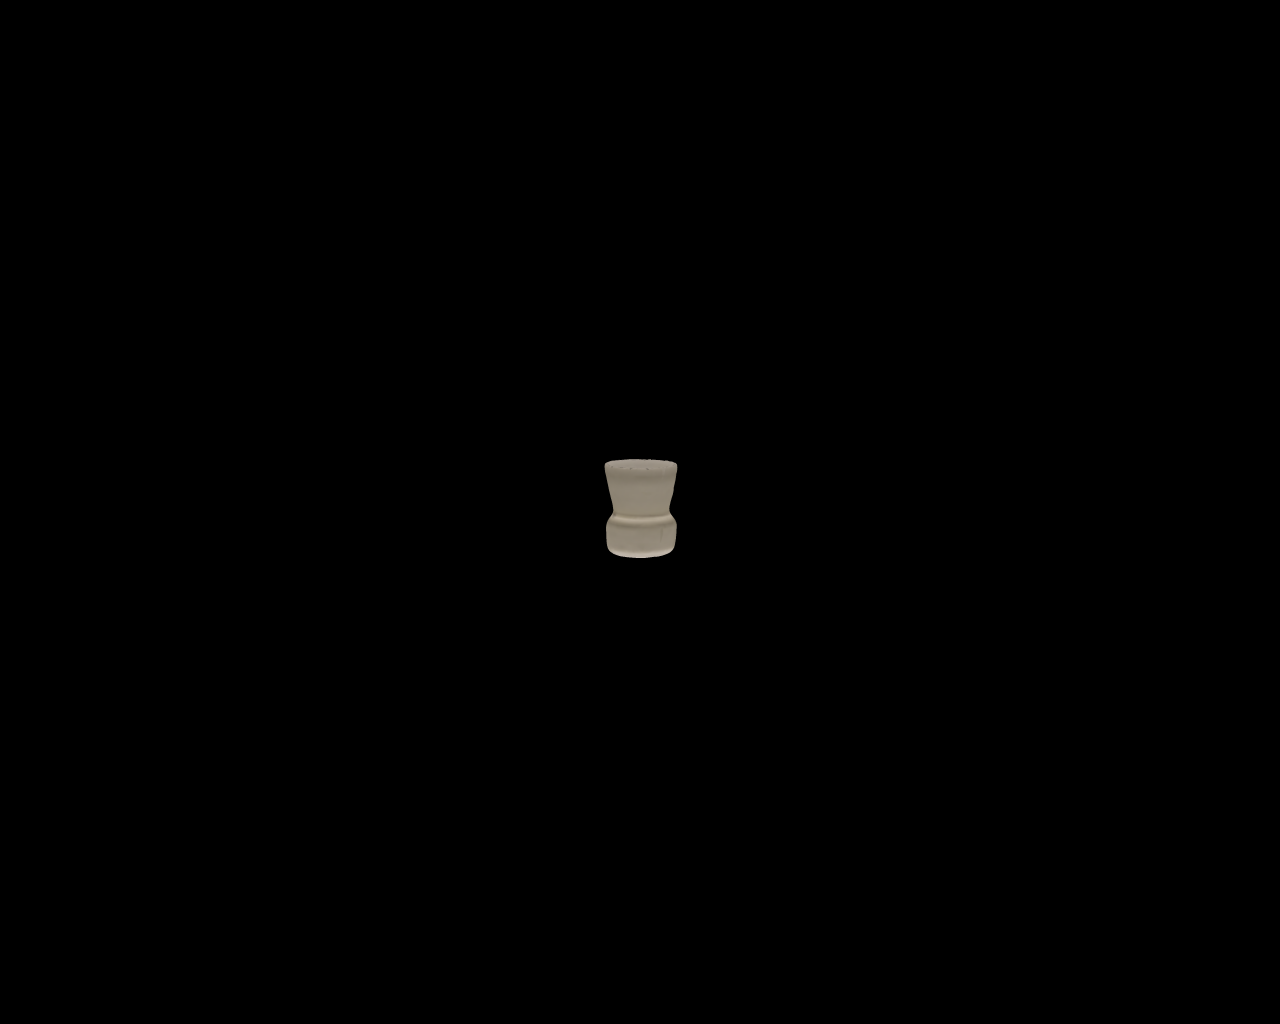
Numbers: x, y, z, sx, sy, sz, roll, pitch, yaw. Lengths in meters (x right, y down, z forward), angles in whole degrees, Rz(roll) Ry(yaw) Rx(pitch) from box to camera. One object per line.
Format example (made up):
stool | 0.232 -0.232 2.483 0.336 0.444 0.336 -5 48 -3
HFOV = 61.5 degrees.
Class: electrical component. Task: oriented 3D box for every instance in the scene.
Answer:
electrical component | 0.001 -0.003 0.650 0.045 0.055 0.045 0 9 0
